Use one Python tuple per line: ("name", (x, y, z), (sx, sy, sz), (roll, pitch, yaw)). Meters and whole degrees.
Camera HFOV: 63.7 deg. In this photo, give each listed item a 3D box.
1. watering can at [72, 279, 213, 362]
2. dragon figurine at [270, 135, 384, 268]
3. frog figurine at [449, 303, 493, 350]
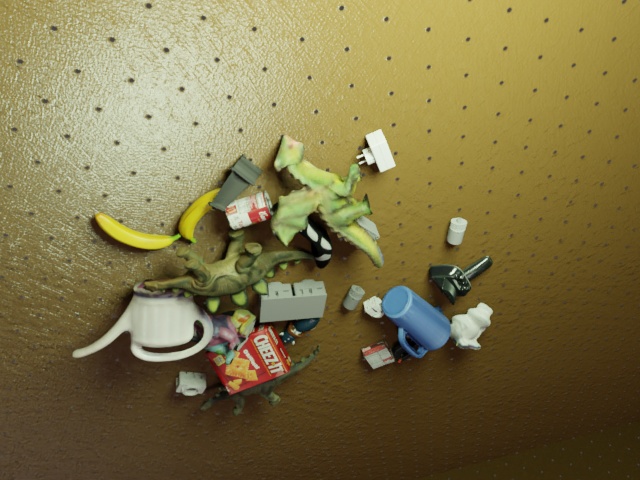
("watering can", (-0.451, 0.209, 1.329), (0.348, 0.223, 0.105), (1, 9, -17))
("dragon figurine", (0.004, -0.061, 1.204), (0.243, 0.402, 0.124), (-17, 28, 0))
("frog figurine", (0.512, 0.284, 1.762), (0.137, 0.159, 0.123), (16, 3, -18))
